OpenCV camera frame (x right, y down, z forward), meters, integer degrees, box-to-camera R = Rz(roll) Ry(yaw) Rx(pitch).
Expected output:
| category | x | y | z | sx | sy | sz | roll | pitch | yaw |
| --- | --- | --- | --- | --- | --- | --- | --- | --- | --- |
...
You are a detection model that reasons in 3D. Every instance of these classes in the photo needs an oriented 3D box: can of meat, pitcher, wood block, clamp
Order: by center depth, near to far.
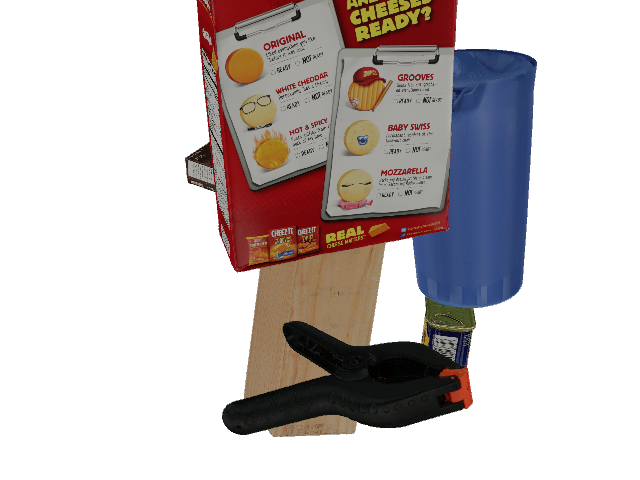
| category | x | y | z | sx | sy | sz | roll | pitch | yaw |
| --- | --- | --- | --- | --- | --- | --- | --- | --- | --- |
| clamp | 0.017 | 0.104 | 0.748 | 0.172 | 0.039 | 0.120 | 3 | 38 | 34 |
| wood block | -0.007 | 0.073 | 1.019 | 0.090 | 0.206 | 0.091 | 2 | 16 | -23 |
| pitcher | 0.149 | -0.066 | 1.061 | 0.149 | 0.243 | 0.145 | -14 | 25 | -21 |
| can of meat | 0.148 | 0.120 | 1.262 | 0.057 | 0.084 | 0.102 | 7 | 19 | 2 |

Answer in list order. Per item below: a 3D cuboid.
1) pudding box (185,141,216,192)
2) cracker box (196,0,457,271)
| category | x | y | z | sx | sy | sz | roll | pitch | yaw |
| --- | --- | --- | --- | --- | --- | --- | --- | --- | --- |
| pudding box | -0.095 | -0.094 | 1.288 | 0.090 | 0.039 | 0.113 | 19 | 38 | 25 |
| cracker box | 0.005 | -0.097 | 0.730 | 0.164 | 0.214 | 0.072 | -11 | 32 | -14 |
